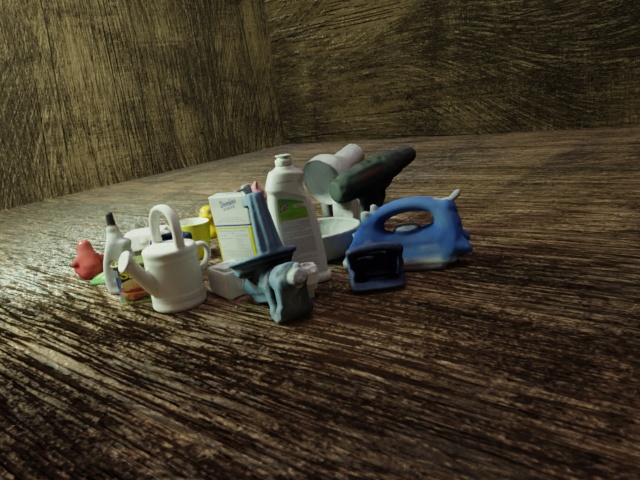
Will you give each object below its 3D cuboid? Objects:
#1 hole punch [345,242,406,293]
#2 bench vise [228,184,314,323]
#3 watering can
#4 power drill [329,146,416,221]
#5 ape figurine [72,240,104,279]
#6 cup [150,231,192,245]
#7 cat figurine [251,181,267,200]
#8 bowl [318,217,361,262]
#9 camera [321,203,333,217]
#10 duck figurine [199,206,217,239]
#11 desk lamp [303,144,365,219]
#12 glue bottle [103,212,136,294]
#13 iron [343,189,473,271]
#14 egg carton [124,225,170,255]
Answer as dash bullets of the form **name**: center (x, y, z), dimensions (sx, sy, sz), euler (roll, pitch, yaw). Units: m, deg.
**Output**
- **hole punch**: center (0.098, 0.039, 1.044), dimensions (0.108, 0.091, 0.101), euler (-7, 15, 2)
- **bench vise**: center (-0.075, 0.015, 0.968), dimensions (0.206, 0.220, 0.122), euler (6, 21, 42)
- **watering can**: center (-0.283, 0.032, 1.064), dimensions (0.100, 0.194, 0.173), euler (0, 17, 26)
- **power drill**: center (0.130, -0.089, 1.275), dimensions (0.230, 0.208, 0.075), euler (-17, 17, -30)
- **ape figurine**: center (-0.549, 0.043, 1.358), dimensions (0.078, 0.092, 0.076), euler (-11, 15, -10)
- **cup**: center (-0.311, 0.036, 1.255), dimensions (0.092, 0.095, 0.117), euler (-21, 20, -41)
- **cat figurine**: center (-0.199, -0.117, 1.724), dimensions (0.067, 0.118, 0.128), euler (-5, 15, 11)
- **bowl**: center (0.011, 0.004, 1.248), dimensions (0.167, 0.075, 0.167), euler (-7, 15, 2)
- **camera**: center (0.078, -0.132, 1.670), dimensions (0.143, 0.101, 0.137), euler (-5, 15, 9)
- **duck figurine**: center (-0.311, -0.055, 1.615), dimensions (0.077, 0.086, 0.104), euler (-5, 15, 12)
- **desk lamp**: center (0.061, -0.126, 1.440), dimensions (0.117, 0.214, 0.204), euler (3, 19, 36)
- **glue bottle**: center (-0.420, 0.026, 1.195), dimensions (0.078, 0.173, 0.037), euler (-6, 15, 8)
- **iron**: center (0.165, -0.020, 1.131), dimensions (0.258, 0.141, 0.119), euler (-5, 15, 11)
- **egg carton**: center (-0.440, 0.008, 1.475), dimensions (0.150, 0.069, 0.107), euler (-8, 15, -2)
